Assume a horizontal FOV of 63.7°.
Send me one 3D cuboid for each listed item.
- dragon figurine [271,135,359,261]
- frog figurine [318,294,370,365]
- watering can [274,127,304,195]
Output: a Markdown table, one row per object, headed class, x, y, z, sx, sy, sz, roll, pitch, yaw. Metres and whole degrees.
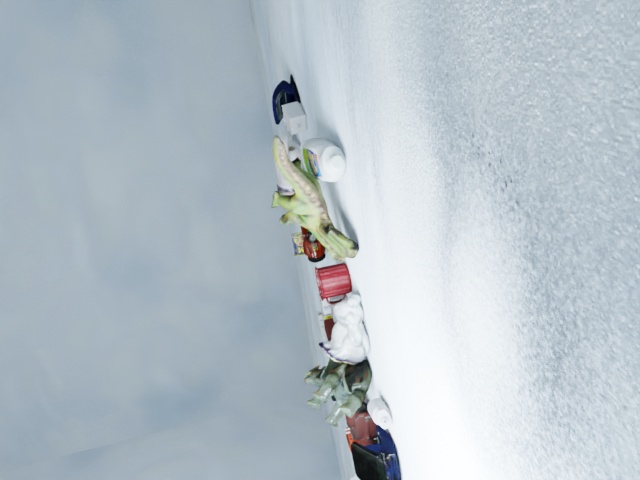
| class | x | y | z | sx | sy | sz | roll | pitch | yaw |
| --- | --- | --- | --- | --- | --- | --- | --- | --- | --- |
| dragon figurine | 0.004 | -0.058 | 1.162 | 0.245 | 0.123 | 0.403 | 40 | 169 | 20 |
| frog figurine | 0.076 | 0.211 | 1.244 | 0.137 | 0.123 | 0.159 | -45 | -20 | -88 |
| watering can | -0.110 | -0.297 | 1.886 | 0.354 | 0.104 | 0.220 | -88 | -5 | -65 |
